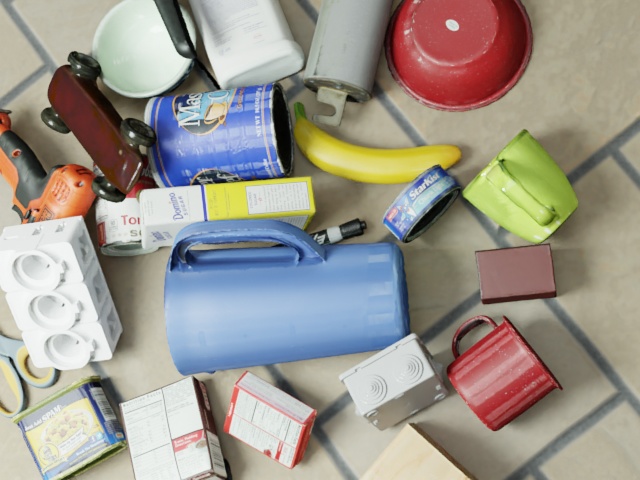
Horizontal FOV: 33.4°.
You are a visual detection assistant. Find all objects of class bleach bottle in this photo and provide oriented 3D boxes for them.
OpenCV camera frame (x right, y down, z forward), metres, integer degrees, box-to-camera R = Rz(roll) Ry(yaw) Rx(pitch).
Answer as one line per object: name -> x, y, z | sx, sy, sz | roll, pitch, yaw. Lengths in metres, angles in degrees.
bleach bottle -> -0.103, -0.295, 1.205 | 0.102, 0.068, 0.251 | -21, 75, 7

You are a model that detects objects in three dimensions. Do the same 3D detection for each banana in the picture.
banana -> 0.050, -0.095, 1.152 | 0.198, 0.037, 0.069 | 18, 85, 14

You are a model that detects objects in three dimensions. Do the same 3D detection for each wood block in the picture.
wood block -> 0.056, 0.289, 1.056 | 0.090, 0.090, 0.206 | 41, 89, 14

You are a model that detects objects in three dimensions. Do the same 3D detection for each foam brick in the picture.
foam brick -> 0.200, 0.035, 1.091 | 0.078, 0.053, 0.051 | -6, 79, 9

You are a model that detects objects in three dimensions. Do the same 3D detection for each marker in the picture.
marker -> -0.008, 0.001, 1.156 | 0.121, 0.020, 0.020 | -18, 77, 8

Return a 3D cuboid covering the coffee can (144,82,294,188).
coffee can -> -0.107, -0.111, 1.152 | 0.140, 0.102, 0.103 | -6, 79, 10

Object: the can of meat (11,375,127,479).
can of meat -> -0.267, 0.207, 1.152 | 0.102, 0.057, 0.084 | -30, 78, 5

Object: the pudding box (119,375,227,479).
pudding box -> -0.156, 0.211, 1.126 | 0.090, 0.039, 0.113 | -22, 60, 9

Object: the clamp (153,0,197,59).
clamp -> -0.172, -0.285, 1.164 | 0.210, 0.036, 0.164 | 19, 73, 24

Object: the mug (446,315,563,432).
mug -> 0.174, 0.127, 1.067 | 0.081, 0.093, 0.117 | -39, 57, 7

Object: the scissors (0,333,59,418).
scissors -> -0.359, 0.101, 1.209 | 0.096, 0.016, 0.202 | -21, 78, 5

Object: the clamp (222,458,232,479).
clamp -> -0.086, 0.316, 1.108 | 0.120, 0.039, 0.171 | 25, 83, 25

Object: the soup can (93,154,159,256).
soup can -> -0.213, -0.039, 1.177 | 0.068, 0.068, 0.102 | -8, 78, 9

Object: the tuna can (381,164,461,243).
tuna can -> 0.105, -0.037, 1.106 | 0.086, 0.086, 0.034 | -44, 77, 1

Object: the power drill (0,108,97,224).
power drill -> -0.343, -0.044, 1.196 | 0.188, 0.057, 0.185 | 41, 113, 19

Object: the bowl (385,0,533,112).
bowl -> 0.146, -0.222, 1.146 | 0.162, 0.055, 0.162 | -2, 80, 11

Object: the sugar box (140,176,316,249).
sugar box -> -0.099, -0.029, 1.114 | 0.176, 0.093, 0.048 | -3, 75, -11

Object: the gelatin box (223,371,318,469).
gelatin box -> -0.052, 0.187, 1.107 | 0.089, 0.030, 0.073 | 27, 130, 15

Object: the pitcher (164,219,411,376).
pitcher -> -0.034, 0.057, 1.091 | 0.243, 0.149, 0.145 | -5, 79, 7
